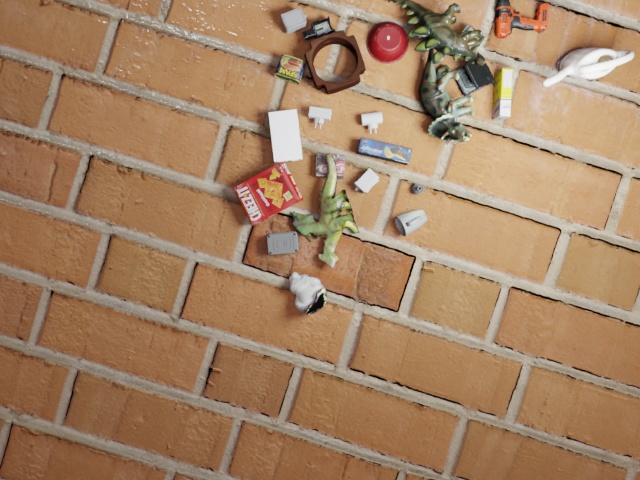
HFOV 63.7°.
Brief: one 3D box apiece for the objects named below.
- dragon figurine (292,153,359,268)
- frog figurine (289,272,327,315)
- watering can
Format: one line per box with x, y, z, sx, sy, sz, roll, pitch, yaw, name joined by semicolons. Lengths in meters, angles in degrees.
0.006;-0.097;1.935;0.242;0.122;0.410;-19;90;10;dragon figurine
-0.055;0.199;1.952;0.161;0.122;0.136;34;103;35;frog figurine
0.929;-0.622;1.850;0.347;0.228;0.102;-16;111;2;watering can
